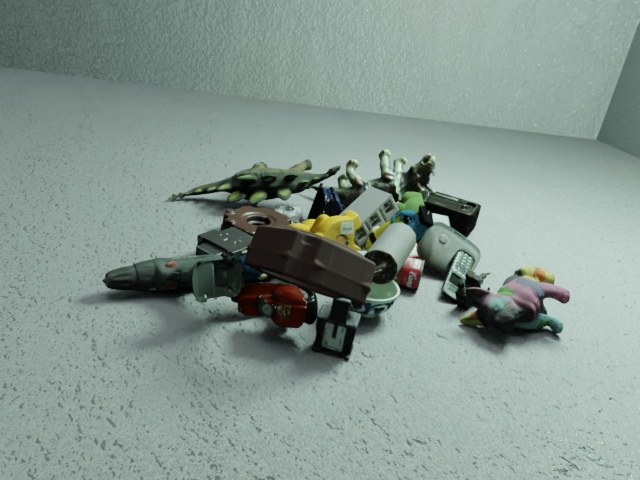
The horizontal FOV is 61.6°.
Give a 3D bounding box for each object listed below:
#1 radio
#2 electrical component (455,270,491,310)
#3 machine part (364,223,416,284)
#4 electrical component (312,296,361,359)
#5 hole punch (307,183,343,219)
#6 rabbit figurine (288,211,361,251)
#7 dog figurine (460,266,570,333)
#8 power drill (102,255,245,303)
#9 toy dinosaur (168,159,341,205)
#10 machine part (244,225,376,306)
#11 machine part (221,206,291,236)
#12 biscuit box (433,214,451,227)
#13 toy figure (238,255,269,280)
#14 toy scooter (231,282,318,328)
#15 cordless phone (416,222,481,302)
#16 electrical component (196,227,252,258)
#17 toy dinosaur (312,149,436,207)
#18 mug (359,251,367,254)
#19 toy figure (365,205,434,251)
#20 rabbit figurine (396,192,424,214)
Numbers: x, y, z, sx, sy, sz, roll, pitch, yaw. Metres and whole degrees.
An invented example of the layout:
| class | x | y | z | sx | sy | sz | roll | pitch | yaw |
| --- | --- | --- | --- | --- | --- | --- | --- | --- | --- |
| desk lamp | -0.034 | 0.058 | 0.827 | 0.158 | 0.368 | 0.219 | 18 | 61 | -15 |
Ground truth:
| class | x | y | z | sx | sy | sz | roll | pitch | yaw |
| --- | --- | --- | --- | --- | --- | --- | --- | --- | --- |
| radio | 0.362 | -0.093 | 1.624 | 0.230 | 0.073 | 0.131 | 22 | 28 | 26 |
| electrical component | 0.330 | 0.108 | 1.154 | 0.045 | 0.102 | 0.078 | 23 | 52 | 37 |
| machine part | 0.145 | 0.025 | 1.121 | 0.079 | 0.079 | 0.243 | 17 | 27 | 17 |
| electrical component | 0.030 | 0.143 | 0.933 | 0.075 | 0.119 | 0.048 | 11 | 25 | 10 |
| hole punch | 0.027 | -0.079 | 1.436 | 0.092 | 0.115 | 0.142 | 14 | 23 | -10 |
| rabbit figurine | -0.003 | -0.004 | 1.290 | 0.162 | 0.121 | 0.173 | -15 | 19 | -26 |
| dog figurine | 0.391 | 0.125 | 1.122 | 0.219 | 0.108 | 0.192 | 2 | 26 | -11 |
| power drill | -0.255 | 0.070 | 0.996 | 0.232 | 0.086 | 0.207 | -5 | -1 | -42 |
| toy dinosaur | -0.174 | -0.155 | 1.479 | 0.472 | 0.105 | 0.198 | -9 | 12 | 10 |
| machine part | -0.016 | 0.043 | 0.970 | 0.201 | 0.087 | 0.202 | 26 | -9 | -35 |
| machine part | -0.154 | -0.031 | 1.328 | 0.179 | 0.056 | 0.179 | 9 | 24 | -4 |
| biscuit box | 0.316 | -0.007 | 1.433 | 0.059 | 0.062 | 0.203 | 12 | 25 | 4 |
| toy figure | -0.112 | 0.051 | 1.157 | 0.154 | 0.064 | 0.058 | -6 | -6 | -40 |
| toy scooter | -0.089 | 0.114 | 0.983 | 0.135 | 0.075 | 0.184 | 5 | 3 | -20 |
| cordless phone | 0.285 | 0.057 | 1.246 | 0.146 | 0.088 | 0.184 | 36 | 42 | 0 |
| electrical component | -0.207 | 0.023 | 1.189 | 0.115 | 0.058 | 0.134 | 21 | 26 | 30 |
| toy dinosaur | 0.157 | -0.145 | 1.582 | 0.405 | 0.192 | 0.131 | -19 | -28 | 19 |
| mug | 0.063 | 0.057 | 1.184 | 0.107 | 0.080 | 0.109 | 3 | 28 | 8 |
| toy figure | 0.184 | -0.014 | 1.278 | 0.082 | 0.180 | 0.089 | 46 | 37 | -21 |
| rabbit figurine | 0.199 | -0.039 | 1.443 | 0.170 | 0.121 | 0.159 | -7 | 30 | 9 |
